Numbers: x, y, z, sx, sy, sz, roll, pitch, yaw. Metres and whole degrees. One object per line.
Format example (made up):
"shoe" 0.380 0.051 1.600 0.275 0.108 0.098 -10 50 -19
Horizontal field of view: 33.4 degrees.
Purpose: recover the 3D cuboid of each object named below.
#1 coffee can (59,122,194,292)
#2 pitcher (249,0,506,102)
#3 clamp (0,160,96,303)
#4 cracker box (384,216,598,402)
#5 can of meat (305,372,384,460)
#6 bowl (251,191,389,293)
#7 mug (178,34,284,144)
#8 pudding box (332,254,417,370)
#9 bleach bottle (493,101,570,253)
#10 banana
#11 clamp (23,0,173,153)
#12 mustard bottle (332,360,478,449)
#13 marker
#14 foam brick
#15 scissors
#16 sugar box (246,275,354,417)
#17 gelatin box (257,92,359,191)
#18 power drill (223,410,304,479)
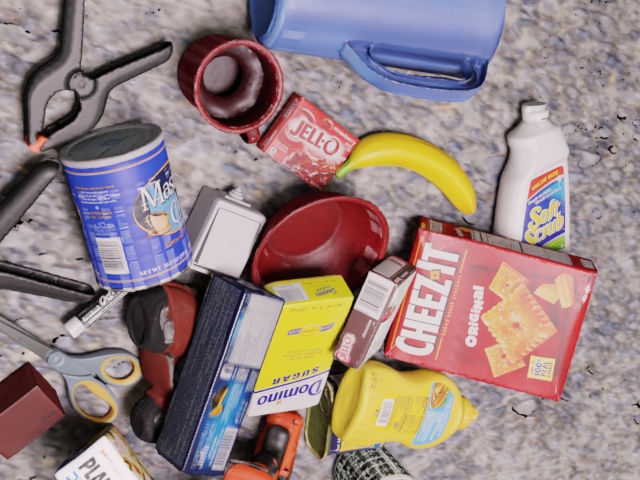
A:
"coffee can" -0.191 -0.034 1.061 0.102 0.103 0.140 -19 116 -17
"pitcher" 0.058 -0.229 1.082 0.242 0.149 0.145 1 110 -21
"clamp" -0.330 0.027 1.058 0.209 0.036 0.164 -24 124 -11
"cracker box" 0.197 0.080 1.247 0.213 0.072 0.164 14 104 2
"can of meat" 0.034 0.206 1.280 0.083 0.058 0.102 -3 111 -26
"bowl" -0.008 0.001 1.169 0.162 0.055 0.162 -15 135 -16
"mug" -0.090 -0.151 1.075 0.093 0.082 0.117 -30 118 -12
"pudding box" 0.061 0.080 1.188 0.039 0.090 0.114 28 109 11
"bleach bottle" 0.251 -0.040 1.285 0.102 0.068 0.251 -11 111 -20
"banana" 0.110 -0.082 1.222 0.197 0.037 0.070 15 120 -27
"clamp" -0.223 -0.155 1.039 0.120 0.039 0.171 25 101 -24
"mustard bottle" 0.110 0.196 1.250 0.191 0.058 0.096 11 100 -33
"marker" -0.217 0.057 1.123 0.121 0.020 0.020 -41 120 -15
"foam brick" -0.315 0.179 1.113 0.078 0.051 0.053 -37 123 -7
"scissors" -0.260 0.117 1.127 0.096 0.016 0.201 -38 125 -13
"sugar box" -0.030 0.120 1.191 0.093 0.048 0.176 -5 130 -25
"gelatin box" -0.013 -0.105 1.157 0.089 0.030 0.073 35 92 -31
"power drill" -0.075 0.292 1.196 0.057 0.187 0.184 16 98 6
